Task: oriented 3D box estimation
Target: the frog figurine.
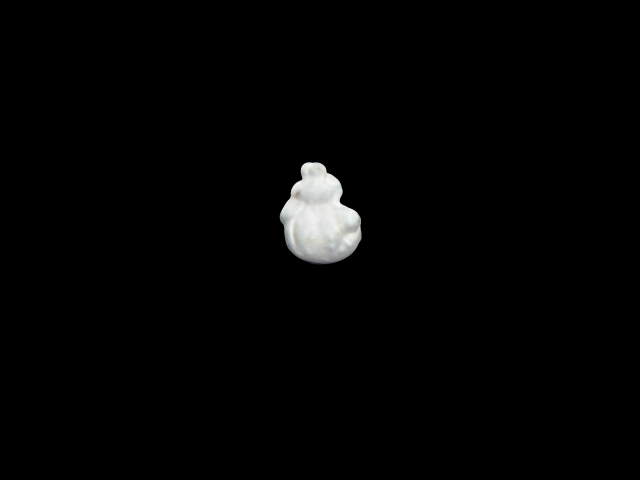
[{"bbox_3d":[0.003,-0.043,0.850,0.138,0.155,0.125,18,43,20],"label":"frog figurine"}]
